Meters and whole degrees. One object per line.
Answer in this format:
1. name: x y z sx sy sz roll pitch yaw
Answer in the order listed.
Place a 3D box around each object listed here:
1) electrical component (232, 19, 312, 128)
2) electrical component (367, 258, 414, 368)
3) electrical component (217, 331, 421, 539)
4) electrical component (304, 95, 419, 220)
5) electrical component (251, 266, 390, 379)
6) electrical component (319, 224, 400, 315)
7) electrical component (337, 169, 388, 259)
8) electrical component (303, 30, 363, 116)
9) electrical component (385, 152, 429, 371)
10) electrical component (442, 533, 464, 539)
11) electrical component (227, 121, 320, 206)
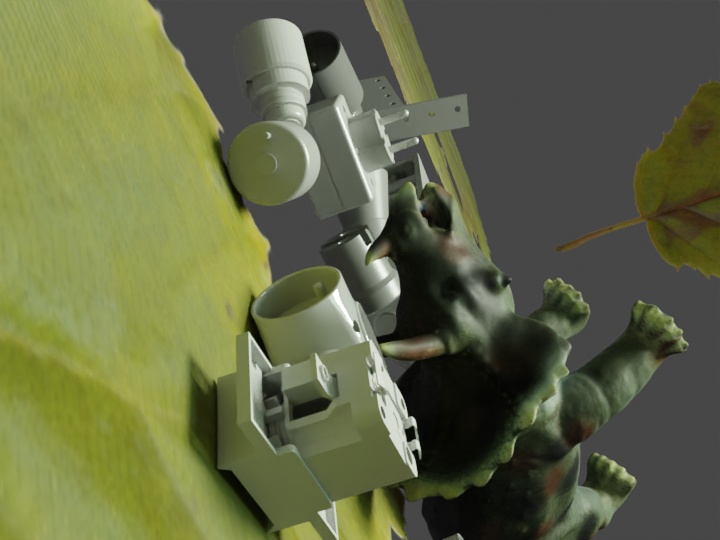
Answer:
1. electrical component: -0.046 -0.102 0.594 0.040 0.040 0.078 53 21 -62
2. electrical component: 0.042 0.028 0.726 0.051 0.080 0.080 32 40 -67
3. electrical component: -0.014 0.059 0.395 0.042 0.064 0.081 -97 165 -46
4. electrical component: -0.002 -0.079 0.686 0.047 0.077 0.065 -78 148 -72
5. electrical component: -0.012 0.049 0.470 0.079 0.044 0.077 -103 170 -65
6. electrical component: 0.000 0.000 0.664 0.046 0.040 0.040 62 12 -14
7. electrical component: 0.004 -0.033 0.742 0.044 0.044 0.065 38 39 -73
8. electrical component: -0.021 -0.128 0.773 0.081 0.043 0.043 59 15 -52
9. electrical component: 0.051 0.018 0.847 0.105 0.060 0.186 -91 160 -61
10. electrical component: 0.053 0.196 0.581 0.099 0.064 0.099 61 0 -1
11. electrical component: -0.040 -0.054 0.539 0.078 0.040 0.040 -48 118 -79
